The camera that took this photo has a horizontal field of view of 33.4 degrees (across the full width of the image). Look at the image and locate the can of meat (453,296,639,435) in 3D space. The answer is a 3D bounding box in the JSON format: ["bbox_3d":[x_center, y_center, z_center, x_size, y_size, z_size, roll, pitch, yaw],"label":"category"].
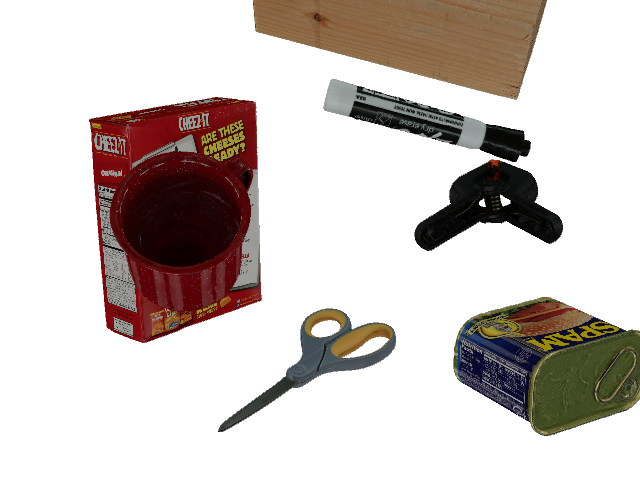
[{"bbox_3d":[0.152,0.080,0.712,0.101,0.057,0.084,-11,20,-29],"label":"can of meat"}]

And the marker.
[{"bbox_3d":[0.062,-0.068,0.612,0.121,0.020,0.020,15,-1,-4],"label":"marker"}]

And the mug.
[{"bbox_3d":[-0.088,-0.010,0.744,0.093,0.117,0.081,33,-25,12],"label":"mug"}]

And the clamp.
[{"bbox_3d":[0.160,-0.032,0.937,0.120,0.039,0.171,6,27,19],"label":"clamp"}]

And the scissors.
[{"bbox_3d":[-0.025,0.107,0.946,0.201,0.016,0.096,-19,34,-29],"label":"scissors"}]

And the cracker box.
[{"bbox_3d":[-0.140,-0.025,1.060,0.072,0.214,0.163,12,21,41],"label":"cracker box"}]

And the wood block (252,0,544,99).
[{"bbox_3d":[0.061,-0.187,0.786,0.206,0.090,0.091,16,-27,10],"label":"wood block"}]
